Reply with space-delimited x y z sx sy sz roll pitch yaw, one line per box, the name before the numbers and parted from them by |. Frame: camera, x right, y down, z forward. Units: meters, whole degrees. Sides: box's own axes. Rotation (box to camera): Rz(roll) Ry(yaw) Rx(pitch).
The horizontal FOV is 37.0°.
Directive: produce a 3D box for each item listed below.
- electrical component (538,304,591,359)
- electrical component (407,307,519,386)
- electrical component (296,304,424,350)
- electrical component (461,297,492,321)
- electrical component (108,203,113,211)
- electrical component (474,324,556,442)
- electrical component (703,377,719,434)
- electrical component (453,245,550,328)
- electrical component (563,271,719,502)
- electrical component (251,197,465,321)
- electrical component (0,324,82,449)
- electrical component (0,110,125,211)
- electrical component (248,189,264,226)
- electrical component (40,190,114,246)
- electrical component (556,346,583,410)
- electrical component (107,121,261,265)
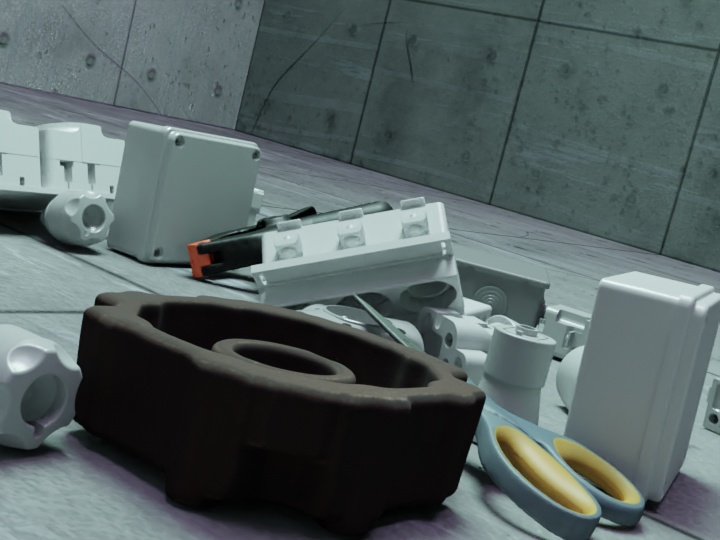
electrical component | 0.182 0.056 0.889 0.064 0.042 0.081 17 8 25
electrical component | 0.067 0.054 0.650 0.057 0.058 0.078 7 10 -26
electrical component | -0.016 0.043 0.629 0.077 0.044 0.079 8 10 -38
electrical component | 0.042 0.038 0.744 0.077 0.047 0.066 18 9 22
electrical component | -0.200 -0.072 1.047 0.109 0.056 0.109 10 9 -27
electrical component | 0.083 0.062 0.590 0.044 0.065 0.044 14 8 -2
electrical component | 0.281 0.098 0.761 0.055 0.048 0.066 -3 17 -40
electrical component | 0.115 0.017 0.937 0.100 0.048 0.099 15 10 5
electrical component | 0.154 0.059 0.586 0.056 0.108 0.109 15 8 22
electrical component | 0.000 0.000 0.681 0.121 0.063 0.078 -10 -35 6
electrical component | -0.143 0.042 0.422 0.062 0.043 0.043 18 9 33
electrical component | -0.290 -0.086 0.866 0.105 0.060 0.186 -4 -2 30
electrical component | -0.120 -0.054 1.070 0.048 0.055 0.066 13 9 -8
electrical component | -0.227 -0.041 0.845 0.062 0.043 0.043 3 -1 42
electrical component | 0.179 0.083 0.695 0.079 0.043 0.077 12 9 -21
electrical component | -0.145 -0.061 0.893 0.056 0.108 0.109 17 8 36
